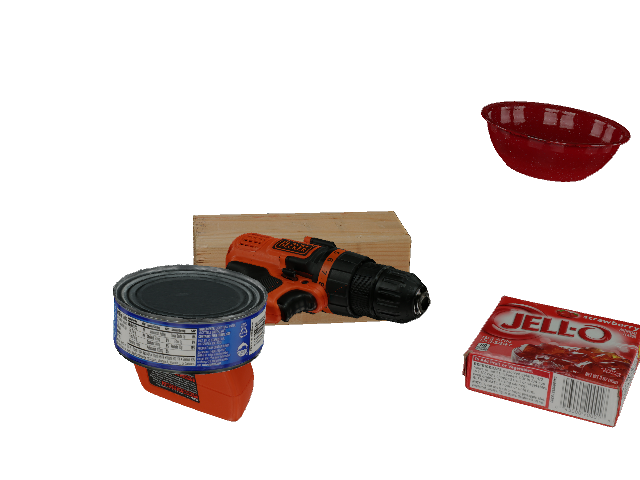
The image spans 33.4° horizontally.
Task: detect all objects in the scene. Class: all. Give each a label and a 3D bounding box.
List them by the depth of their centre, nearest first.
[{"bbox_3d":[-0.073,0.043,0.597,0.086,0.034,0.086,4,17,-1],"label":"tuna can"},{"bbox_3d":[0.136,0.067,0.619,0.089,0.030,0.073,12,28,23],"label":"gelatin box"},{"bbox_3d":[-0.034,0.060,0.804,0.185,0.057,0.187,11,31,34],"label":"power drill"},{"bbox_3d":[-0.022,0.027,1.061,0.206,0.091,0.090,-1,19,-8],"label":"wood block"},{"bbox_3d":[0.252,-0.105,1.169,0.162,0.055,0.162,6,23,-3],"label":"bowl"}]
